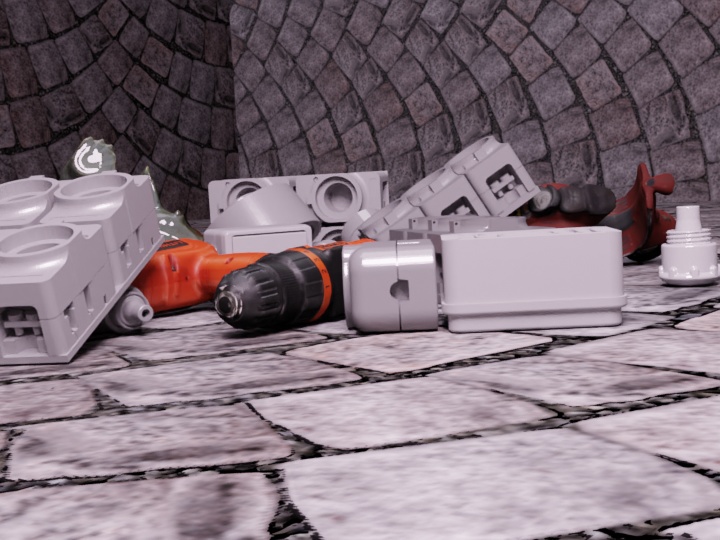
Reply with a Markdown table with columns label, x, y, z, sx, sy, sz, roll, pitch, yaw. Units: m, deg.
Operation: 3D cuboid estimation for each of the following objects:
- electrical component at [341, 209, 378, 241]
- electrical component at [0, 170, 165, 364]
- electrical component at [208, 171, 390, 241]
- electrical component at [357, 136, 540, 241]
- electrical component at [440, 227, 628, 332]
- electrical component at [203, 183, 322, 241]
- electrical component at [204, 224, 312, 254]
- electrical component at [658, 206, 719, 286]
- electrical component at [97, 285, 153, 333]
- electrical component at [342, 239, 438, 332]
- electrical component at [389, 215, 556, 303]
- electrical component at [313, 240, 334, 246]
| label | x | y | z | sx | sy | sz | roll | pitch | yaw |
| --- | --- | --- | --- | --- | --- | --- | --- | --- | --- |
| electrical component | 0.057 | -0.022 | 1.080 | 0.138 | 0.052 | 0.073 | -2 | 37 | -32 |
| electrical component | -0.211 | -0.009 | 0.703 | 0.105 | 0.060 | 0.186 | -3 | 23 | 10 |
| electrical component | -0.064 | -0.048 | 1.152 | 0.186 | 0.105 | 0.060 | -2 | 5 | 12 |
| electrical component | 0.077 | -0.056 | 0.995 | 0.150 | 0.061 | 0.089 | -36 | 10 | -7 |
| electrical component | 0.108 | 0.005 | 0.686 | 0.113 | 0.057 | 0.078 | -3 | 5 | 4 |
| electrical component | -0.097 | -0.038 | 1.017 | 0.108 | 0.060 | 0.108 | -33 | -12 | -8 |
| electrical component | -0.091 | -0.006 | 0.917 | 0.096 | 0.061 | 0.061 | -6 | 6 | -27 |
| electrical component | 0.260 | -0.020 | 0.850 | 0.048 | 0.062 | 0.048 | -3 | 5 | 0 |
| electrical component | -0.162 | 0.027 | 0.741 | 0.035 | 0.035 | 0.061 | -7 | 9 | -39 |
| electrical component | 0.020 | 0.009 | 0.711 | 0.059 | 0.053 | 0.095 | -3 | 5 | 2 |
| electrical component | 0.088 | -0.012 | 0.873 | 0.089 | 0.061 | 0.150 | -4 | 5 | -15 |
| electrical component | -0.031 | -0.010 | 1.059 | 0.040 | 0.040 | 0.078 | -2 | 4 | 17 |
